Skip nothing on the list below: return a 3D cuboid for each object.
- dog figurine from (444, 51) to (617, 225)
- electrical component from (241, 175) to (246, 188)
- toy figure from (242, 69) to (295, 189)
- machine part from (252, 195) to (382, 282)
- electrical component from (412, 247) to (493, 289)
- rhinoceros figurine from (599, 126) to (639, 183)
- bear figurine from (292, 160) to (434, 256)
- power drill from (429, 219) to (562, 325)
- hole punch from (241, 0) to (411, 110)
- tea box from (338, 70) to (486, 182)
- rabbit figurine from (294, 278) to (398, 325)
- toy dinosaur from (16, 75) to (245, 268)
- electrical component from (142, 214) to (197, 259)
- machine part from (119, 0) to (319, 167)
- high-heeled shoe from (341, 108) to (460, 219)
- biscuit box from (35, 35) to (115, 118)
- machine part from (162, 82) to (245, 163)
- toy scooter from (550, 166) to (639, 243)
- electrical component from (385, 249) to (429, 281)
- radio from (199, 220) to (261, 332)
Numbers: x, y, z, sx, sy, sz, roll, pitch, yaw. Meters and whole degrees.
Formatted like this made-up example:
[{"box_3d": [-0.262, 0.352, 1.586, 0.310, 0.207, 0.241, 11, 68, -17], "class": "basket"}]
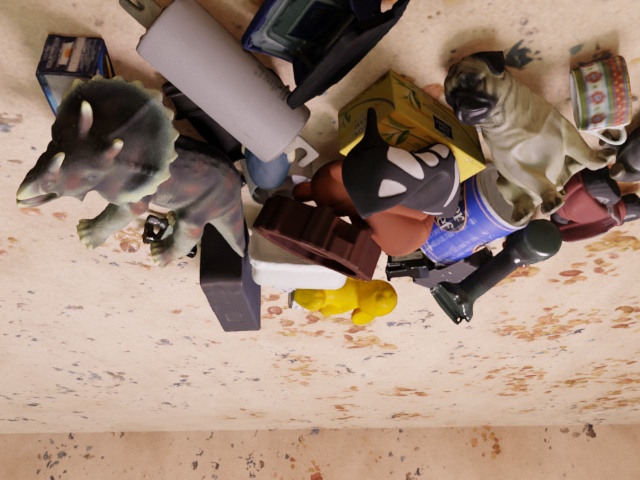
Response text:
[{"box_3d": [0.221, -0.128, 0.638, 0.121, 0.190, 0.172, -42, 176, -9], "class": "dog figurine"}, {"box_3d": [-0.151, -0.074, 0.798, 0.063, 0.021, 0.094, 19, 145, -32], "class": "electrical component"}, {"box_3d": [-0.063, -0.135, 0.640, 0.064, 0.058, 0.154, -7, 131, -15], "class": "toy figure"}, {"box_3d": [-0.002, -0.002, 0.731, 0.179, 0.056, 0.179, 23, 171, 4], "class": "machine part"}, {"box_3d": [0.237, 0.049, 0.993, 0.115, 0.058, 0.134, 21, 144, -30], "class": "electrical component"}, {"box_3d": [0.442, -0.134, 0.658, 0.112, 0.073, 0.190, 12, 148, -19], "class": "rhinoceros figurine"}, {"box_3d": [0.067, -0.063, 0.752, 0.195, 0.132, 0.120, 34, 136, -24], "class": "bear figurine"}, {"box_3d": [0.281, 0.049, 0.858, 0.207, 0.086, 0.232, -30, 170, -3], "class": "power drill"}, {"box_3d": [0.001, -0.201, 0.517, 0.092, 0.116, 0.142, 49, 130, 1], "class": "hole punch"}, {"box_3d": [0.115, -0.124, 0.671, 0.169, 0.068, 0.098, 20, 143, -33], "class": "tea box"}, {"box_3d": [0.060, 0.100, 0.971, 0.173, 0.122, 0.162, 11, 156, 26], "class": "rabbit figurine"}, {"box_3d": [-0.173, -0.066, 0.644, 0.192, 0.131, 0.404, -33, 157, 25], "class": "toy dinosaur"}, {"box_3d": [-0.252, -0.005, 0.902, 0.102, 0.045, 0.078, 15, 119, -31], "class": "electrical component"}, {"box_3d": [-0.094, -0.160, 0.542, 0.243, 0.079, 0.079, 40, 135, -21], "class": "machine part"}, {"box_3d": [0.107, -0.043, 0.598, 0.086, 0.145, 0.248, -22, 142, 31], "class": "high-heeled shoe"}, {"box_3d": [-0.266, -0.141, 0.636, 0.059, 0.063, 0.202, 2, 151, -6], "class": "biscuit box"}, {"box_3d": [-0.125, -0.147, 0.657, 0.084, 0.039, 0.138, -13, 147, 13], "class": "machine part"}, {"box_3d": [0.395, -0.046, 0.815, 0.183, 0.075, 0.135, 19, 146, -40], "class": "toy scooter"}, {"box_3d": [0.170, 0.025, 0.936, 0.119, 0.075, 0.047, -10, 149, 9], "class": "electrical component"}, {"box_3d": [-0.151, 0.068, 0.941, 0.073, 0.131, 0.229, -4, 151, 2], "class": "radio"}]
